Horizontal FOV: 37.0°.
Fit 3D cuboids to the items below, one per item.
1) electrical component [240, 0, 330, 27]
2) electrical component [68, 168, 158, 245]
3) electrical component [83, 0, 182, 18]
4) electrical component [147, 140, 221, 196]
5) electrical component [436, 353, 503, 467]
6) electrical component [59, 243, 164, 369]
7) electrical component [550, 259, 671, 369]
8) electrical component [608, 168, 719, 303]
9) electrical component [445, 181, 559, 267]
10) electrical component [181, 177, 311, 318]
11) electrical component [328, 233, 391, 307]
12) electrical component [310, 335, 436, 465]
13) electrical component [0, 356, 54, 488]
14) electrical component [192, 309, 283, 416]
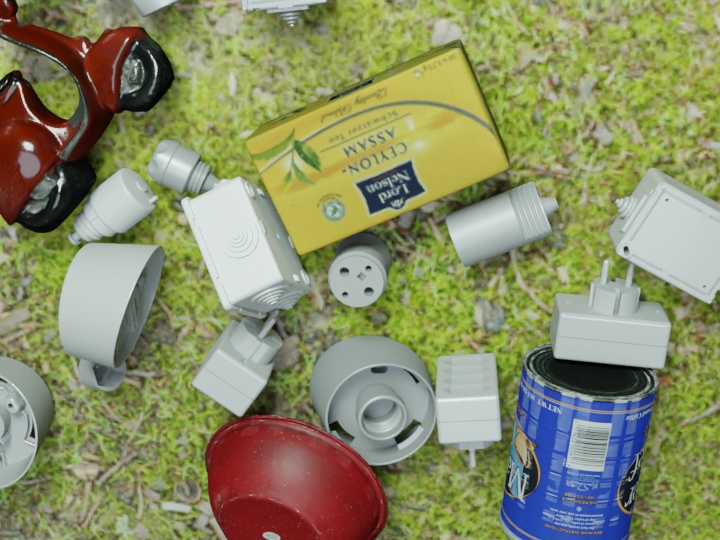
[{"bbox_3d":[-0.052,-0.220,0.752,0.062,0.061,0.096,-4,108,7],"label":"electrical component"},{"bbox_3d":[-0.195,-0.045,0.836,0.078,0.040,0.040,-34,102,16],"label":"electrical component"},{"bbox_3d":[-0.170,-0.219,0.773,0.079,0.043,0.077,-22,105,12],"label":"electrical component"},{"bbox_3d":[-0.130,-0.074,0.824,0.061,0.035,0.035,26,109,-6],"label":"electrical component"},{"bbox_3d":[0.087,0.116,0.842,0.047,0.083,0.075,-4,108,7],"label":"electrical component"},{"bbox_3d":[-0.189,0.026,0.831,0.064,0.099,0.099,9,109,9],"label":"electrical component"},{"bbox_3d":[0.193,0.029,0.822,0.083,0.047,0.075,6,109,3],"label":"electrical component"},{"bbox_3d":[0.229,-0.031,0.791,0.096,0.061,0.061,28,109,-4],"label":"electrical component"},{"bbox_3d":[0.110,-0.036,0.809,0.081,0.043,0.043,-21,106,12],"label":"electrical component"},{"bbox_3d":[-0.081,-0.016,0.798,0.048,0.100,0.099,-25,79,8],"label":"electrical component"},{"bbox_3d":[0.000,0.000,0.826,0.045,0.055,0.045,2,109,5],"label":"electrical component"},{"bbox_3d":[0.012,0.106,0.869,0.099,0.064,0.099,-3,110,-8],"label":"electrical component"},{"bbox_3d":[-0.306,0.123,0.892,0.099,0.064,0.099,2,109,5],"label":"electrical component"},{"bbox_3d":[-0.087,0.063,0.850,0.047,0.065,0.076,35,108,-7],"label":"electrical component"}]
